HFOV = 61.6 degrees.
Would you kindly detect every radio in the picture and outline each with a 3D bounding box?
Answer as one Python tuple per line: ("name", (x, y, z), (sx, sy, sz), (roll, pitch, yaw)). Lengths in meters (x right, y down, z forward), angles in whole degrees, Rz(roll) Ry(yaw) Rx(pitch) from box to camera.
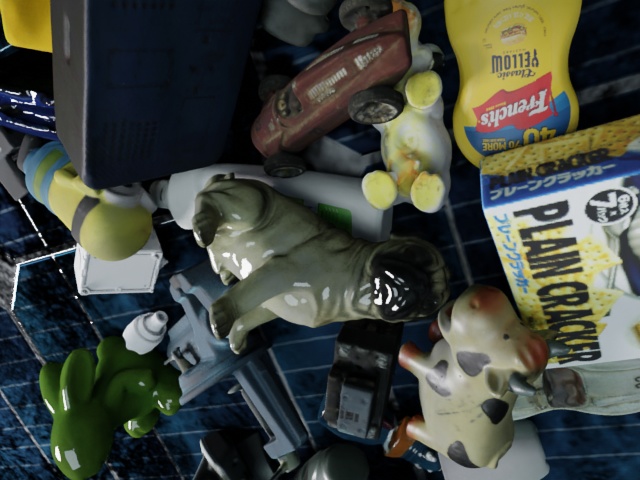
("radio", (-0.125, -0.150, 0.408), (0.073, 0.131, 0.229), (54, 140, 25))

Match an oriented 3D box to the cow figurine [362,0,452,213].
("cow figurine", (0.077, -0.108, 0.452), (0.068, 0.098, 0.167), (-1, 96, 25))

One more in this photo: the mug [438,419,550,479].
("mug", (0.194, 0.246, 0.588), (0.107, 0.081, 0.109), (-21, 102, 16))

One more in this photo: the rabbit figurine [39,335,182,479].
("rabbit figurine", (-0.261, 0.199, 0.657), (0.121, 0.170, 0.159), (-27, 106, 26))

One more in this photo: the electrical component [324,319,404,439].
("electrical component", (0.047, 0.129, 0.545), (0.058, 0.134, 0.114), (10, 120, 14))

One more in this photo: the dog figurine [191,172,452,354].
("dog figurine", (0.000, 0.001, 0.459), (0.191, 0.121, 0.172), (-14, 81, -3))

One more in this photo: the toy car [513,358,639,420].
("toy car", (0.227, 0.139, 0.536), (0.202, 0.056, 0.073), (-12, 111, 23))

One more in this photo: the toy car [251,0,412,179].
("toy car", (-0.002, -0.115, 0.429), (0.202, 0.053, 0.089), (-18, 70, 58))

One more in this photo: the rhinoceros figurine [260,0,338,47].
("rhinoceros figurine", (0.009, -0.234, 0.390), (0.073, 0.112, 0.190), (15, 123, -23))

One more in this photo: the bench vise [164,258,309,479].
("bench vise", (-0.081, 0.140, 0.588), (0.223, 0.129, 0.240), (-38, 82, 37))

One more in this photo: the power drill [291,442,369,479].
("power drill", (0.061, 0.334, 0.670), (0.207, 0.086, 0.231), (22, 138, 10))

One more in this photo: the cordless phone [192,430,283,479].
("cordless phone", (-0.121, 0.349, 0.679), (0.089, 0.184, 0.146), (-16, 110, 19))

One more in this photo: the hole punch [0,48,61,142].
("hole punch", (-0.258, -0.131, 0.529), (0.142, 0.116, 0.092), (17, 127, 9))

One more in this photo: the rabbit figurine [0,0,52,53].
("rabbit figurine", (-0.175, -0.237, 0.449), (0.162, 0.122, 0.173), (8, 101, 10))

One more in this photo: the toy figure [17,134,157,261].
("toy figure", (-0.243, -0.047, 0.558), (0.180, 0.082, 0.089), (28, 119, 25))

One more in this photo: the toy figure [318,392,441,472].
("toy figure", (0.074, 0.219, 0.625), (0.154, 0.064, 0.057), (24, 84, 0))

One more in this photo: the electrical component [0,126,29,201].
("electrical component", (-0.357, -0.108, 0.606), (0.075, 0.048, 0.119), (-29, 104, 28))

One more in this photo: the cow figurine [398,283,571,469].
("cow figurine", (0.137, 0.123, 0.468), (0.127, 0.085, 0.194), (24, 134, 41))
